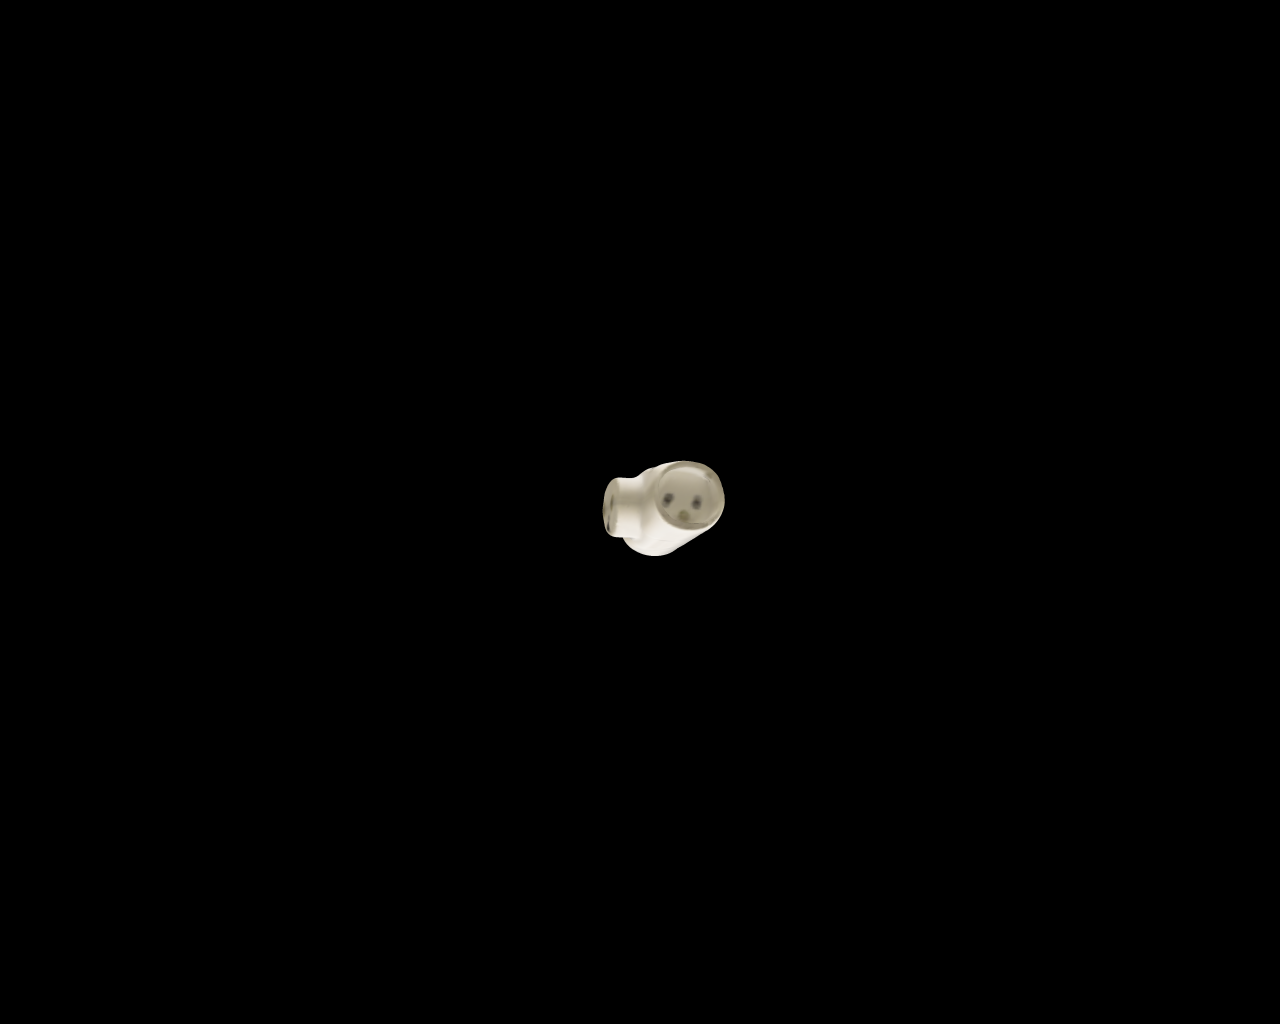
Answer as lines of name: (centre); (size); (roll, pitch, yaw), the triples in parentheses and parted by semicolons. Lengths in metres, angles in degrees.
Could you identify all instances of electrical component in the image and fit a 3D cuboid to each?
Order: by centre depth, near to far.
electrical component: (0.001, -0.003, 0.650); (0.079, 0.043, 0.077); (4, -14, -15)
